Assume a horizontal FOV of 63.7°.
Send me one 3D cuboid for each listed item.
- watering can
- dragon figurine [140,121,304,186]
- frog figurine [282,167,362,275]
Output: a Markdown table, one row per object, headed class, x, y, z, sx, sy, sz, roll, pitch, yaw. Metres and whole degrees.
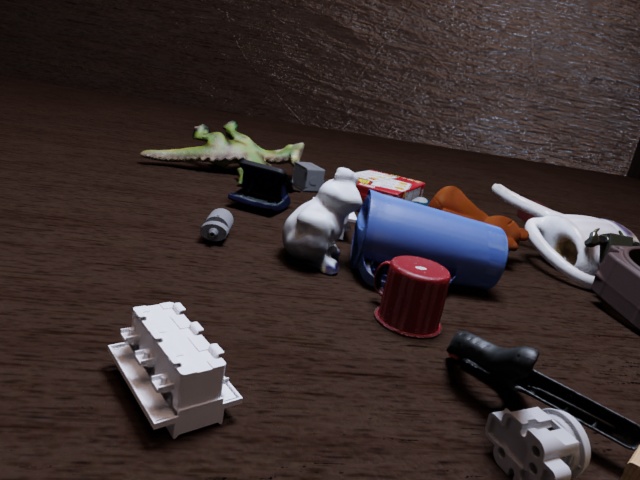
| class | x | y | z | sx | sy | sz | roll | pitch | yaw |
| --- | --- | --- | --- | --- | --- | --- | --- | --- | --- |
| watering can | 0.525 | -0.017 | 1.090 | 0.224 | 0.101 | 0.356 | 3 | 37 | -18 |
| dragon figurine | -0.224 | -0.208 | 1.332 | 0.414 | 0.119 | 0.246 | -19 | 39 | -33 |
| frog figurine | 0.003 | -0.042 | 0.842 | 0.123 | 0.157 | 0.139 | 14 | 17 | 18 |
